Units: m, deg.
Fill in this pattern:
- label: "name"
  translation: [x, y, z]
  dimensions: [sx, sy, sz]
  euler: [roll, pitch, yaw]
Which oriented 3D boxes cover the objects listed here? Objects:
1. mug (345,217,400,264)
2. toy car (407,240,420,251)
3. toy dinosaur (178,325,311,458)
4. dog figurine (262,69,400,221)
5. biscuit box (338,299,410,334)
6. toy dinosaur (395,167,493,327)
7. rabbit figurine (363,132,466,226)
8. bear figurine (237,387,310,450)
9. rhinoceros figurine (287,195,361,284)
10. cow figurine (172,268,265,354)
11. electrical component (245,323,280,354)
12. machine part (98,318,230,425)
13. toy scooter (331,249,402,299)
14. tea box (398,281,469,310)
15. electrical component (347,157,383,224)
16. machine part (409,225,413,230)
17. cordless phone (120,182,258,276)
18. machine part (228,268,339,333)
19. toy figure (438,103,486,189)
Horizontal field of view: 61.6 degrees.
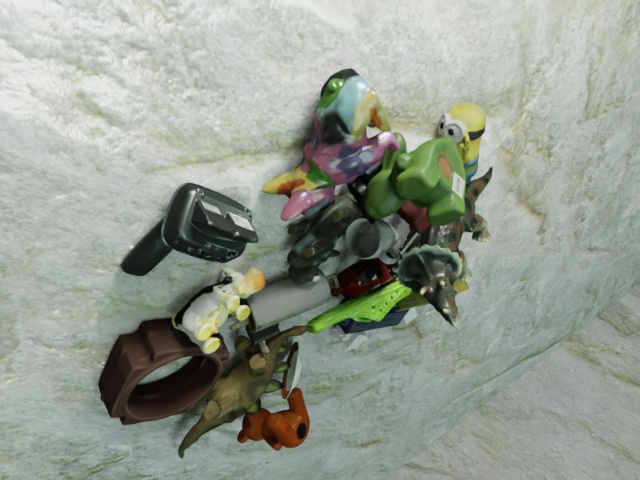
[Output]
- label: "mug"
  translation: [0.120, 0.002, 1.075]
  dimensions: [0.107, 0.110, 0.080]
  euler: [-7, 134, -55]
- label: "toy car"
  translation: [0.274, 0.034, 1.255]
  dimensions: [0.161, 0.109, 0.102]
  euler: [-17, 117, -42]
- label: "toy dinosaur"
  translation: [-0.186, 0.332, 1.157]
  dimensions: [0.471, 0.105, 0.198]
  euler: [-42, 149, 12]
- label: "dog figurine"
  translation: [0.003, -0.130, 0.816]
  dimensions: [0.219, 0.109, 0.191]
  euler: [-38, 146, 2]
- label: "biscuit box"
  translation: [0.127, 0.176, 1.307]
  dimensions: [0.202, 0.059, 0.062]
  euler: [0, 131, -43]
- label: "toy dinosaur"
  translation: [0.268, -0.024, 1.106]
  dimensions: [0.192, 0.131, 0.405]
  euler: [47, 58, -55]
- label: "rabbit figurine"
  translation: [0.135, -0.099, 0.870]
  dimensions: [0.121, 0.159, 0.170]
  euler: [28, 147, -34]
- label: "bear figurine"
  translation: [-0.122, 0.422, 1.276]
  dimensions: [0.120, 0.196, 0.131]
  euler: [-46, 124, -42]
- label: "rhinoceros figurine"
  translation: [-0.002, -0.003, 0.987]
  dimensions: [0.112, 0.073, 0.190]
  euler: [1, 127, -57]
- label: "cow figurine"
  translation: [-0.175, 0.106, 0.938]
  dimensions: [0.167, 0.098, 0.068]
  euler: [-47, 143, -23]
- label: "electrical component"
  translation: [-0.111, 0.176, 1.059]
  dimensions: [0.063, 0.094, 0.021]
  euler: [-20, 161, -23]
- label: "machine part"
  translation: [-0.280, 0.238, 0.978]
  dimensions: [0.201, 0.087, 0.201]
  euler: [3, 126, -44]
- label: "toy scooter"
  translation: [0.097, 0.077, 1.147]
  dimensions: [0.135, 0.075, 0.184]
  euler: [-34, 171, 31]
- label: "tea box"
  translation: [0.277, 0.117, 1.332]
  dimensions: [0.169, 0.068, 0.098]
  euler: [-13, 173, -38]
- label: "electrical component"
  translation: [0.111, -0.107, 0.982]
  dimensions: [0.115, 0.058, 0.134]
  euler: [-39, 146, -5]
- label: "machine part"
  translation: [0.191, -0.096, 1.062]
  dimensions: [0.039, 0.084, 0.138]
  euler: [10, 118, -11]
- label: "cordless phone"
  translation: [-0.200, 0.009, 0.821]
  dimensions: [0.184, 0.089, 0.146]
  euler: [-39, 148, 19]
- label: "machine part"
  translation: [-0.068, 0.114, 1.046]
  dimensions: [0.243, 0.079, 0.079]
  euler: [-20, 141, -25]
- label: "toy figure"
  translation: [0.270, -0.177, 1.032]
  dimensions: [0.089, 0.082, 0.179]
  euler: [-45, 142, -28]
